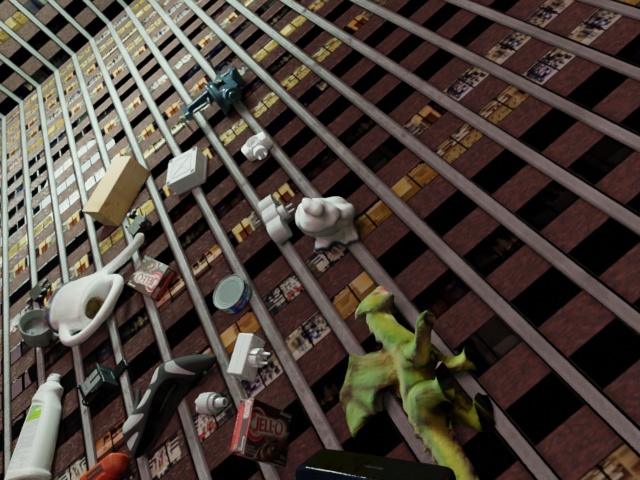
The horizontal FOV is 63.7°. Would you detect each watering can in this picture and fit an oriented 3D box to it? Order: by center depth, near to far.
[{"bbox_3d":[-0.609,0.133,1.395,0.223,0.102,0.356,-10,45,28],"label":"watering can"}]

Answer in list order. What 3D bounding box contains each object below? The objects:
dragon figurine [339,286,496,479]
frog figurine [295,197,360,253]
[{"bbox_3d":[0.135,0.258,0.830,0.240,0.121,0.419,-28,55,39],"label":"dragon figurine"},{"bbox_3d":[0.003,-0.054,1.078,0.137,0.156,0.125,5,61,36],"label":"frog figurine"}]
